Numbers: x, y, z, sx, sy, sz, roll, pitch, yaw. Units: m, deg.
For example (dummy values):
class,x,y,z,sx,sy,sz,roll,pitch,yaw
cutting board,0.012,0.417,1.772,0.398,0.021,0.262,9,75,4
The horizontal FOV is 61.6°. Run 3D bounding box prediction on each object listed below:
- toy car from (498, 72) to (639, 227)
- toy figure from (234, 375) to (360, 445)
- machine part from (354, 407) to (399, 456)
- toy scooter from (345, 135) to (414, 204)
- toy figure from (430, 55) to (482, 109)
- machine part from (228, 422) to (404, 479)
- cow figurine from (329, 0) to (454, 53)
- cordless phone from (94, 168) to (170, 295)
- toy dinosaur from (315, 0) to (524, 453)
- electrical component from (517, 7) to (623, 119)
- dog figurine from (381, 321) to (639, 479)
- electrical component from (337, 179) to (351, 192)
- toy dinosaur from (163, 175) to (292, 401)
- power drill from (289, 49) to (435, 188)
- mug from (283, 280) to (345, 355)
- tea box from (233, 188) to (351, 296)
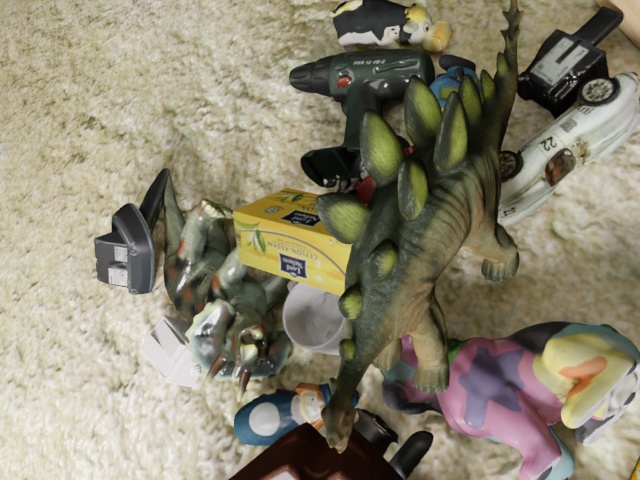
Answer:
class,x,y,z,sx,sy,sz,roll,pitch,yaw
toy car,0.256,-0.094,0.571,0.202,0.073,0.056,-39,51,12
toy figure,-0.028,0.203,0.633,0.154,0.058,0.064,-23,97,21
machine part,0.032,0.250,0.570,0.084,0.039,0.139,29,79,4
toy scooter,0.069,-0.026,0.636,0.184,0.075,0.135,-40,79,37
toy figure,0.165,-0.134,0.643,0.089,0.082,0.180,-3,66,33
machine part,-0.003,0.284,0.470,0.201,0.087,0.201,-42,88,13
cow figurine,0.097,-0.302,0.749,0.168,0.098,0.068,8,67,35
cordless phone,-0.285,-0.020,0.870,0.089,0.146,0.184,16,48,-6
toy dinosaur,0.110,-0.037,0.485,0.105,0.198,0.471,7,52,38
electrical component,0.289,-0.204,0.615,0.119,0.047,0.075,-47,53,6
dog figurine,0.160,0.119,0.520,0.191,0.108,0.219,-53,50,3
electrical component,0.038,-0.041,0.718,0.063,0.021,0.094,7,73,34
toy dinosaur,-0.151,0.056,0.743,0.405,0.131,0.192,33,88,44
power drill,0.036,-0.174,0.740,0.232,0.085,0.207,-1,55,28
mug,0.011,0.088,0.624,0.110,0.107,0.081,34,90,40
tea box,-0.001,-0.002,0.590,0.170,0.098,0.068,15,119,32
